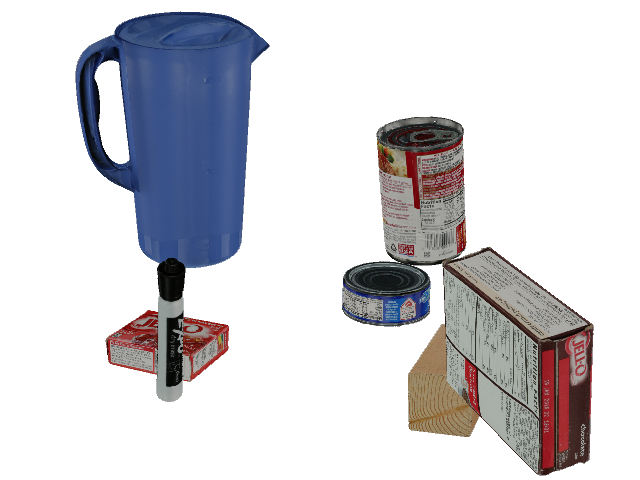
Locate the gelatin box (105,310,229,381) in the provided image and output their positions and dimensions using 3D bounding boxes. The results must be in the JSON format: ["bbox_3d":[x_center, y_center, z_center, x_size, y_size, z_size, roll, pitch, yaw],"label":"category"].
[{"bbox_3d":[-0.139,0.094,0.976,0.089,0.030,0.073,9,20,21],"label":"gelatin box"}]

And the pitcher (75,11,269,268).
[{"bbox_3d":[-0.143,-0.098,1.066,0.149,0.243,0.144,13,28,21],"label":"pitcher"}]

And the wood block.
[{"bbox_3d":[0.197,0.200,1.560,0.091,0.090,0.205,4,16,18],"label":"wood block"}]

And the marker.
[{"bbox_3d":[-0.104,0.062,0.737,0.020,0.121,0.020,4,36,-3],"label":"marker"}]

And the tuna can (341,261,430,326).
[{"bbox_3d":[0.063,0.050,1.028,0.086,0.034,0.086,0,20,0],"label":"tuna can"}]

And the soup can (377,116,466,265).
[{"bbox_3d":[0.082,-0.039,0.850,0.068,0.102,0.068,-5,26,2],"label":"soup can"}]

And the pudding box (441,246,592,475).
[{"bbox_3d":[0.112,0.067,0.620,0.039,0.090,0.114,-14,27,-20],"label":"pudding box"}]
